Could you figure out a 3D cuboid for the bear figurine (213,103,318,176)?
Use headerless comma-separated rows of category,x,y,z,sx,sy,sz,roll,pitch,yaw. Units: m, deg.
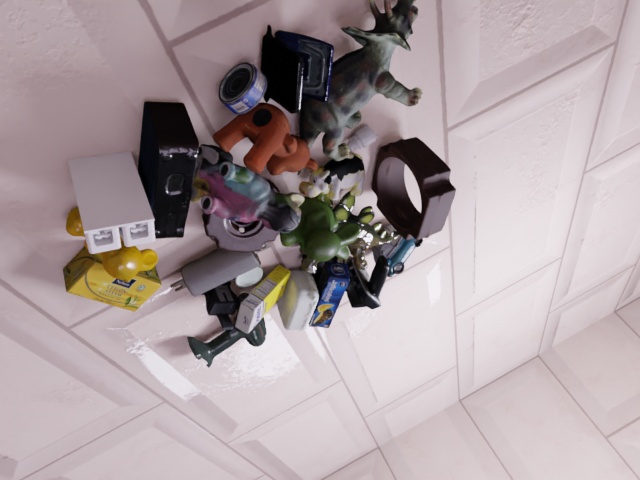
bear figurine,-0.091,-0.166,1.008,0.132,0.120,0.195,-50,158,-7

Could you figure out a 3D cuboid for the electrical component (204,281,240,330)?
electrical component,-0.238,0.158,1.306,0.075,0.119,0.047,6,130,-35

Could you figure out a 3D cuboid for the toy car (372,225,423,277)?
toy car,0.197,0.013,1.464,0.103,0.109,0.161,30,105,-30

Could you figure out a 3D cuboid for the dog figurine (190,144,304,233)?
dog figurine,-0.135,-0.086,1.028,0.219,0.192,0.108,20,105,-45

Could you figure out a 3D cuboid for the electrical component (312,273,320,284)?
electrical component,0.009,0.128,1.495,0.115,0.058,0.134,-7,136,-31

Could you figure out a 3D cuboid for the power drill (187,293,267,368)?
power drill,-0.246,0.243,1.440,0.207,0.086,0.231,-34,146,-9

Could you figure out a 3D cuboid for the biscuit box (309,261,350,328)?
biscuit box,0.020,0.146,1.412,0.059,0.063,0.202,7,132,-14

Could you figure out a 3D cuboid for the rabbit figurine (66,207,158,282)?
rabbit figurine,-0.380,0.015,1.002,0.122,0.173,0.162,-29,139,-10

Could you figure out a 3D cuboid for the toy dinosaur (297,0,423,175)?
toy dinosaur,0.044,-0.280,1.019,0.405,0.131,0.192,-39,126,22

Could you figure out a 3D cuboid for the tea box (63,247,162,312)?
tea box,-0.432,0.079,1.124,0.098,0.068,0.169,-43,141,15

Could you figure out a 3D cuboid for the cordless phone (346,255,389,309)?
cordless phone,0.131,0.087,1.459,0.089,0.147,0.184,-3,137,-20

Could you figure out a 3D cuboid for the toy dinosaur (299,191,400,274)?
toy dinosaur,0.007,-0.026,1.289,0.471,0.105,0.198,-1,126,-27

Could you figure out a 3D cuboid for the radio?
radio,-0.276,-0.117,0.957,0.073,0.131,0.229,-6,136,-28

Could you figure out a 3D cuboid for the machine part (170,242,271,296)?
machine part,-0.226,0.060,1.230,0.243,0.079,0.079,-26,143,-2

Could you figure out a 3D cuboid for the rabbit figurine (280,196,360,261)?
rabbit figurine,-0.002,-0.003,1.137,0.159,0.170,0.121,15,116,-22

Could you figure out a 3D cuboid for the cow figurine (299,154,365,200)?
cow figurine,0.030,-0.141,1.180,0.167,0.068,0.098,-13,125,-43

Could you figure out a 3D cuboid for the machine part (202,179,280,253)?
machine part,-0.161,-0.053,1.132,0.179,0.056,0.179,-7,123,-11

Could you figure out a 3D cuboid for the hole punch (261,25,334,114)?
hole punch,-0.042,-0.296,0.935,0.092,0.116,0.142,-29,144,-30

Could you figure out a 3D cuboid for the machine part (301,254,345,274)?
machine part,0.013,0.062,1.419,0.139,0.084,0.039,14,159,-33

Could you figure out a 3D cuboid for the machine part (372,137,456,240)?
machine part,0.212,-0.118,1.238,0.087,0.202,0.200,-17,141,-22
